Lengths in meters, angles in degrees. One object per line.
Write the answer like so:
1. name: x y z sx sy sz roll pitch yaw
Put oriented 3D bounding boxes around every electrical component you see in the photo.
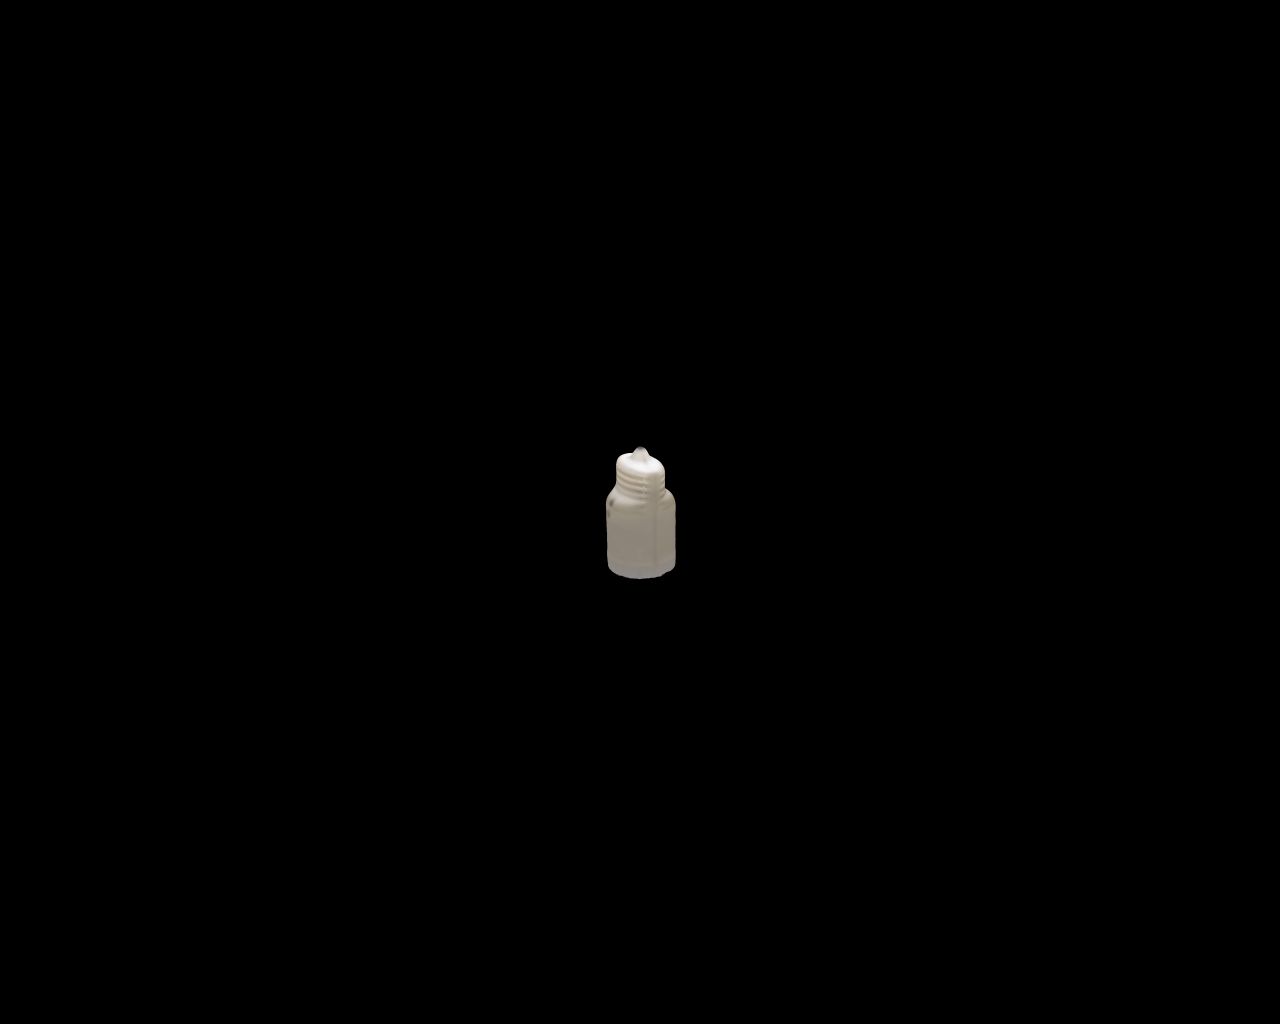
1. electrical component: 0.001 -0.003 0.650 0.043 0.080 0.043 0 22 0
